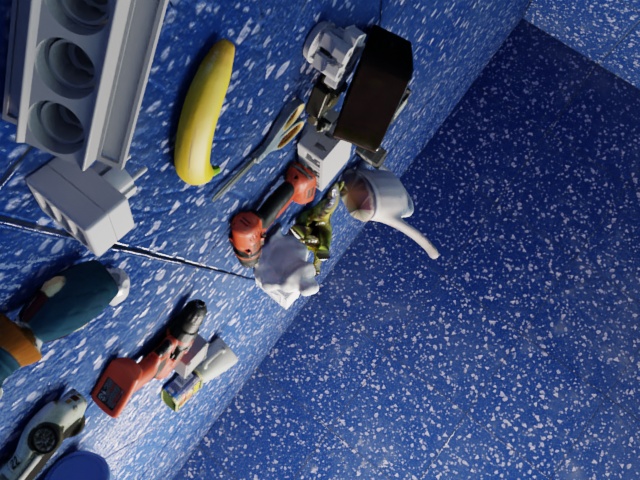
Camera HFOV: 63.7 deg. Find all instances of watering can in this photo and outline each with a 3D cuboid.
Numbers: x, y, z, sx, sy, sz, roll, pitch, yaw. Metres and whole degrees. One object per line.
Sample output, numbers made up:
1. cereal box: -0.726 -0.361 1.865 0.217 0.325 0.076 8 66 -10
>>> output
1. watering can: 0.184 -0.091 1.412 0.225 0.353 0.102 -6 149 -40

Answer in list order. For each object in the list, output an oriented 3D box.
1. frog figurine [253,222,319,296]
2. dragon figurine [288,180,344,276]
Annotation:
1. frog figurine: -0.066 0.062 1.116 0.140 0.160 0.120 -45 169 -44
2. dragon figurine: 0.004 -0.066 1.313 0.401 0.122 0.249 -59 -173 45
